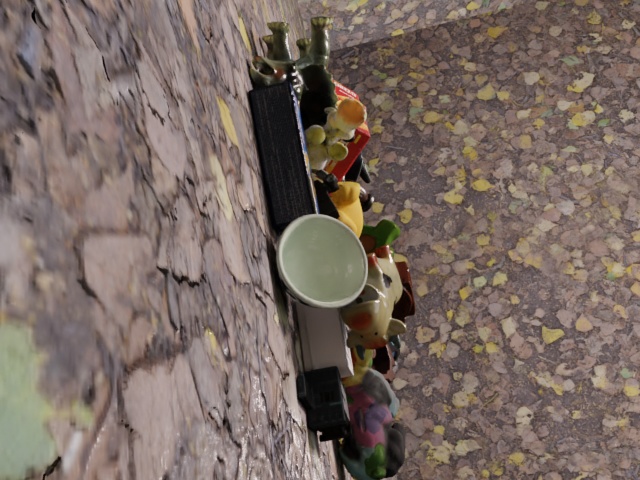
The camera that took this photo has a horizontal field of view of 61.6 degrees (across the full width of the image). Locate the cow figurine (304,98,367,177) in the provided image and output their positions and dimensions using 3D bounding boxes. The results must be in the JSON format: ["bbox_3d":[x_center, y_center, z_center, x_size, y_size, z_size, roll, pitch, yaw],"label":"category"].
[{"bbox_3d":[0.002,-0.147,0.825,0.068,0.167,0.098,45,8,-13],"label":"cow figurine"}]

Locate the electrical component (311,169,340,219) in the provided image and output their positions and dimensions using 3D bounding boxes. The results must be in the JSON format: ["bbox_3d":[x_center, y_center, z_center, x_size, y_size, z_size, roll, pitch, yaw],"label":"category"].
[{"bbox_3d":[-0.016,-0.055,0.770,0.045,0.102,0.078,61,5,-62],"label":"electrical component"}]

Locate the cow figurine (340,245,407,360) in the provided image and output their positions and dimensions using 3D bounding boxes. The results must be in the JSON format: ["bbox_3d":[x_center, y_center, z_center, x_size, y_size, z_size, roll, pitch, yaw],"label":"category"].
[{"bbox_3d":[0.071,0.083,0.753,0.127,0.085,0.195,67,17,-1],"label":"cow figurine"}]

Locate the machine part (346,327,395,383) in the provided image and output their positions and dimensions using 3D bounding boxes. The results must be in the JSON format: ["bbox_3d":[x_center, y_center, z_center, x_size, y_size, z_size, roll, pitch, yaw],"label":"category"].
[{"bbox_3d":[0.076,0.204,1.033,0.179,0.056,0.179,44,27,-29],"label":"machine part"}]

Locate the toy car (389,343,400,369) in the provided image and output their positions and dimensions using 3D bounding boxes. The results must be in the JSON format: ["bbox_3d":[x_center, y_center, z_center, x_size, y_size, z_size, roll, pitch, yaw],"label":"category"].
[{"bbox_3d":[0.095,0.227,1.185,0.109,0.103,0.161,-38,95,-42],"label":"toy car"}]

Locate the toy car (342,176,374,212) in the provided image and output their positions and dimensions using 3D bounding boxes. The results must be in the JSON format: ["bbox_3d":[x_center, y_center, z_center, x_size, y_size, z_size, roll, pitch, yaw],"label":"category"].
[{"bbox_3d":[0.027,-0.091,1.074,0.202,0.089,0.053,8,-111,62],"label":"toy car"}]

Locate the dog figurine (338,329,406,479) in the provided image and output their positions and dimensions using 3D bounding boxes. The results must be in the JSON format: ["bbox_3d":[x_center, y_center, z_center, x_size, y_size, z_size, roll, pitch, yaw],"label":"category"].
[{"bbox_3d":[0.060,0.249,0.840,0.192,0.109,0.219,-92,164,-49],"label":"dog figurine"}]

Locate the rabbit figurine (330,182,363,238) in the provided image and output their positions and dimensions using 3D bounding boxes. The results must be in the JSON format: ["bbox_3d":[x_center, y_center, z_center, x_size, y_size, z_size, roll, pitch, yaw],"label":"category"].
[{"bbox_3d":[-0.002,-0.003,0.862,0.173,0.122,0.162,-49,138,-66],"label":"rabbit figurine"}]

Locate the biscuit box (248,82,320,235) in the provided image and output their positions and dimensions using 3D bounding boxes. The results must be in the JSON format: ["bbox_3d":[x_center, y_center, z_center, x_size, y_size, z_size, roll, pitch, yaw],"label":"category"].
[{"bbox_3d":[-0.047,-0.112,0.733,0.059,0.063,0.202,59,20,-76],"label":"biscuit box"}]

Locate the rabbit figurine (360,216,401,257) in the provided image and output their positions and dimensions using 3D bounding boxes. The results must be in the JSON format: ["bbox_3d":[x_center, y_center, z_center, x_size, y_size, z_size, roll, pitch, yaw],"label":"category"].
[{"bbox_3d":[0.102,0.038,1.101,0.170,0.121,0.159,53,43,-72],"label":"rabbit figurine"}]

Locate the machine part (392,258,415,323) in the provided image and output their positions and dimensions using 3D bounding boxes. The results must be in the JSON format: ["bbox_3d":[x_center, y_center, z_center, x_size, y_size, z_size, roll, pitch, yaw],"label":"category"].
[{"bbox_3d":[0.143,0.144,1.407,0.087,0.201,0.201,-93,170,-47],"label":"machine part"}]

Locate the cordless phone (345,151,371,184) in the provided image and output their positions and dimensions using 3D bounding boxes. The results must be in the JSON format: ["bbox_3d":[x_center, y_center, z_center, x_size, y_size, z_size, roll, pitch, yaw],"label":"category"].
[{"bbox_3d":[0.081,-0.169,1.261,0.184,0.089,0.147,48,22,-47],"label":"cordless phone"}]

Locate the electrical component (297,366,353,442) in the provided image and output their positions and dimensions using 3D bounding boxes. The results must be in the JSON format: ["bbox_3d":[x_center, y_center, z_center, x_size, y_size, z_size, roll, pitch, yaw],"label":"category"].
[{"bbox_3d":[0.006,0.199,0.675,0.119,0.048,0.075,74,5,-49],"label":"electrical component"}]

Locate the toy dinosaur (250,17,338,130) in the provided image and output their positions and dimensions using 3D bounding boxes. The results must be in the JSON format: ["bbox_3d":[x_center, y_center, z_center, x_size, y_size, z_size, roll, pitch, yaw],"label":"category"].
[{"bbox_3d":[-0.040,-0.282,0.972,0.405,0.131,0.192,-97,-173,-81],"label":"toy dinosaur"}]
